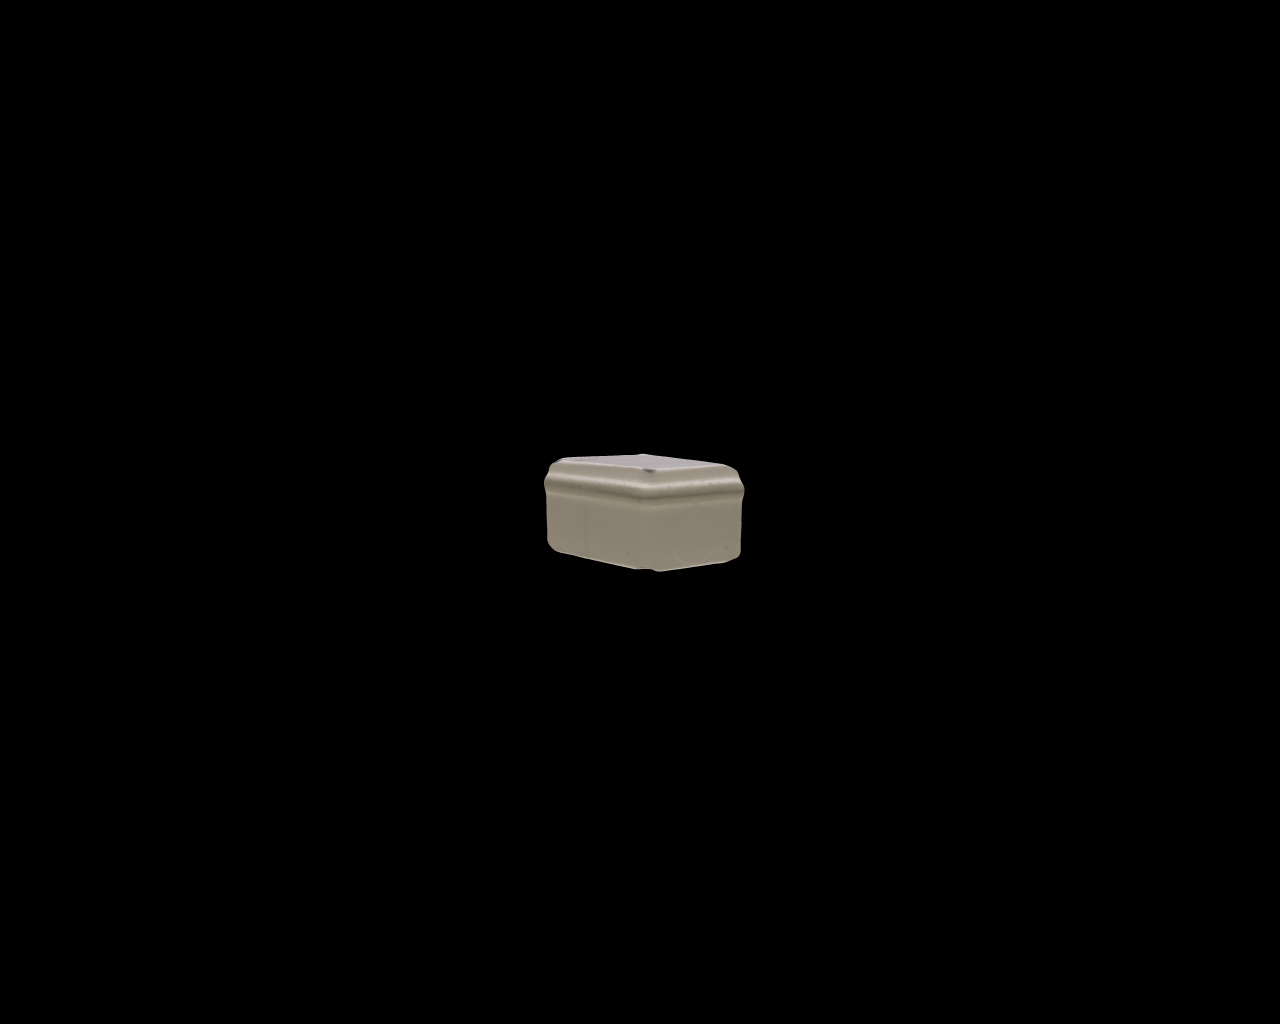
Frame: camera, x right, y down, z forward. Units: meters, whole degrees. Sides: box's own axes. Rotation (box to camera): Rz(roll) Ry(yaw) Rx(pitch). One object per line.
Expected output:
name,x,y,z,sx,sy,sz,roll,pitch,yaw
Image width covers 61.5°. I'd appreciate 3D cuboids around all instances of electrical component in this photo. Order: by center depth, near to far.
electrical component,0.001,-0.003,0.650,0.078,0.057,0.113,-5,9,-35
